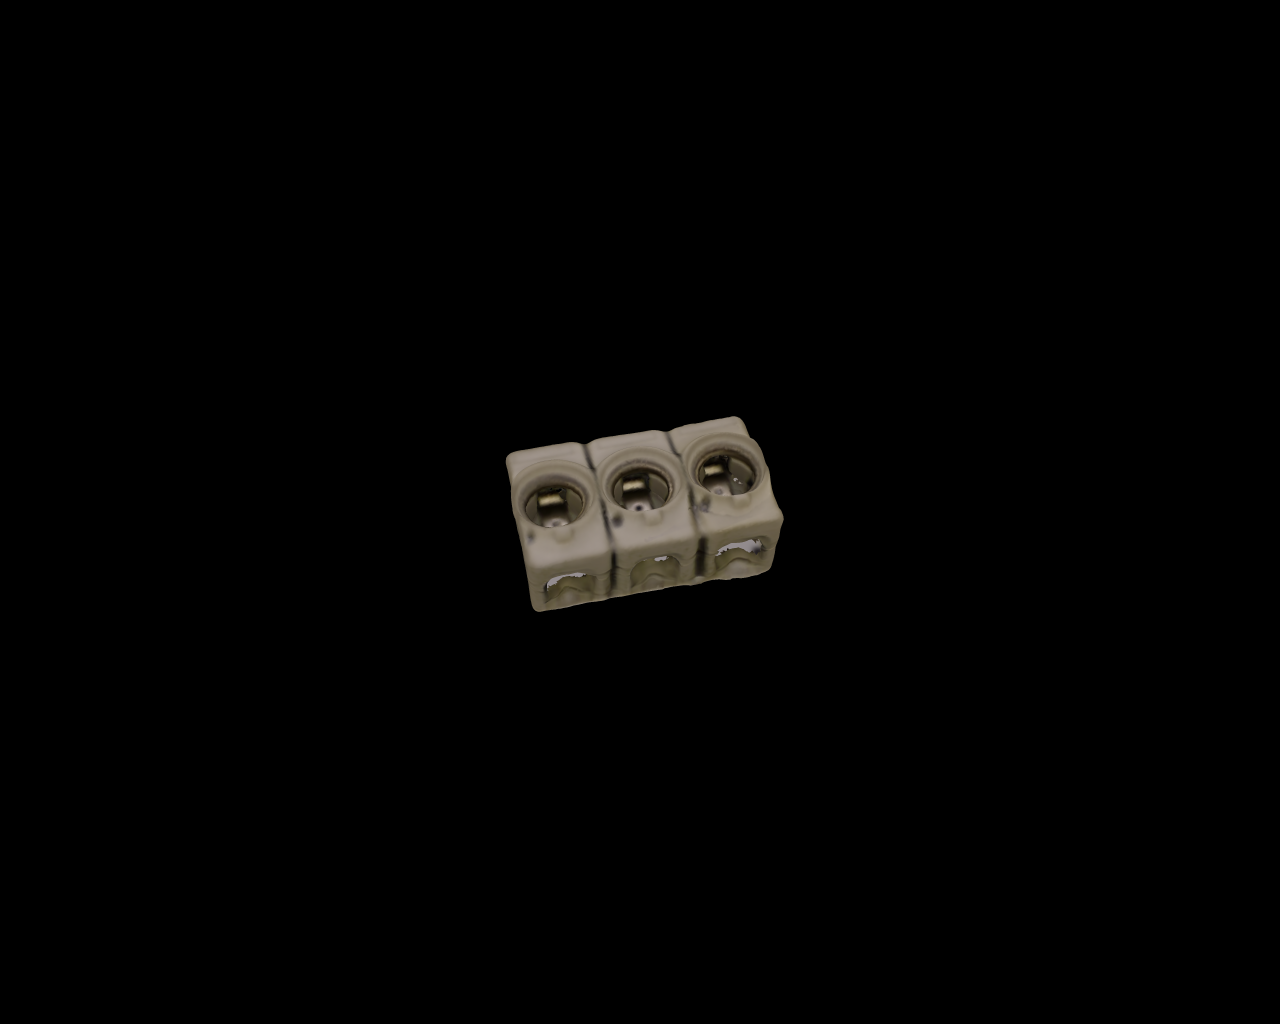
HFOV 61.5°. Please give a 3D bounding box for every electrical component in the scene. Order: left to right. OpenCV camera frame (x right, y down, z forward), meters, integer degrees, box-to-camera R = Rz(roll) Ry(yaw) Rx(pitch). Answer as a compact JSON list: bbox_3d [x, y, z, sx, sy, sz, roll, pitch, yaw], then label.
[{"bbox_3d":[0.001,-0.003,0.650,0.150,0.090,0.061,-10,-36,-8],"label":"electrical component"}]
